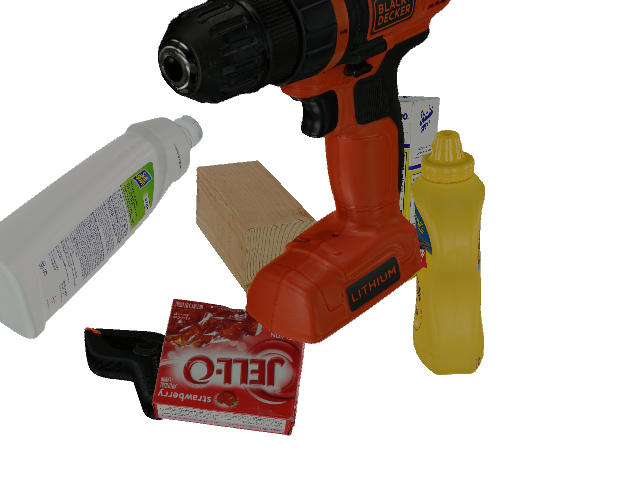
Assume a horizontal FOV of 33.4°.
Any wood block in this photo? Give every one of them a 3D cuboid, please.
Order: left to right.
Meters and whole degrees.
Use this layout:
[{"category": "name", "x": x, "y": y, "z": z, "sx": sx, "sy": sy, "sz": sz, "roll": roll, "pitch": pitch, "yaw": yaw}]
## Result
[{"category": "wood block", "x": -0.086, "y": -0.021, "z": 1.359, "sx": 0.090, "sy": 0.090, "sz": 0.206, "roll": -7, "pitch": 27, "yaw": -22}]

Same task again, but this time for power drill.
[{"category": "power drill", "x": -0.001, "y": -0.046, "z": 0.518, "sx": 0.057, "sy": 0.188, "sz": 0.184, "roll": 26, "pitch": 39, "yaw": 33}]

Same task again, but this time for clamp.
[{"category": "clamp", "x": -0.177, "y": 0.128, "z": 1.091, "sx": 0.210, "sy": 0.036, "sz": 0.164, "roll": 10, "pitch": 17, "yaw": 32}]

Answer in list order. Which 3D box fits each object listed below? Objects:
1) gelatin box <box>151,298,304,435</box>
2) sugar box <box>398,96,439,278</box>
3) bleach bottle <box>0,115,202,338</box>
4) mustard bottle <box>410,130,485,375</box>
[{"category": "gelatin box", "x": -0.056, "y": 0.079, "z": 0.676, "sx": 0.089, "sy": 0.073, "sz": 0.030, "roll": 7, "pitch": -31, "yaw": 0}, {"category": "sugar box", "x": 0.081, "y": -0.053, "z": 1.050, "sx": 0.048, "sy": 0.176, "sz": 0.093, "roll": 4, "pitch": 10, "yaw": 21}, {"category": "bleach bottle", "x": -0.197, "y": -0.029, "z": 0.963, "sx": 0.068, "sy": 0.102, "sz": 0.250, "roll": 29, "pitch": 53, "yaw": 22}, {"category": "mustard bottle", "x": 0.102, "y": 0.005, "z": 0.852, "sx": 0.058, "sy": 0.192, "sz": 0.096, "roll": -2, "pitch": 25, "yaw": 2}]
